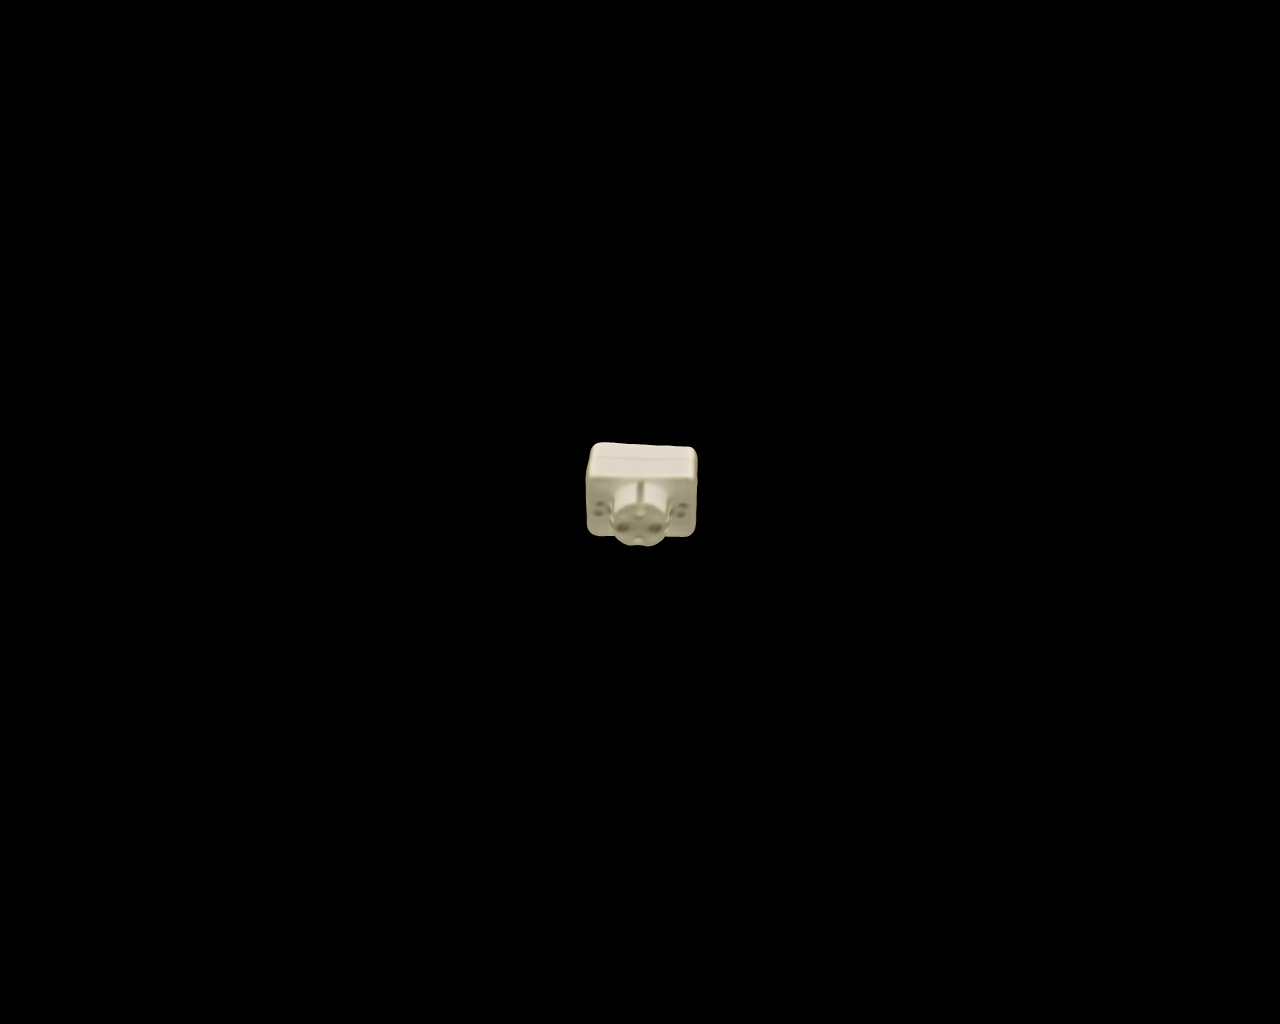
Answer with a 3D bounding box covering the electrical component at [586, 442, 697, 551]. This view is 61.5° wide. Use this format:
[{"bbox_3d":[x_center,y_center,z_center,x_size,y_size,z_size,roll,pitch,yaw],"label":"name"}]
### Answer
[{"bbox_3d":[0.001,-0.003,0.650,0.066,0.047,0.077,2,36,2],"label":"electrical component"}]
